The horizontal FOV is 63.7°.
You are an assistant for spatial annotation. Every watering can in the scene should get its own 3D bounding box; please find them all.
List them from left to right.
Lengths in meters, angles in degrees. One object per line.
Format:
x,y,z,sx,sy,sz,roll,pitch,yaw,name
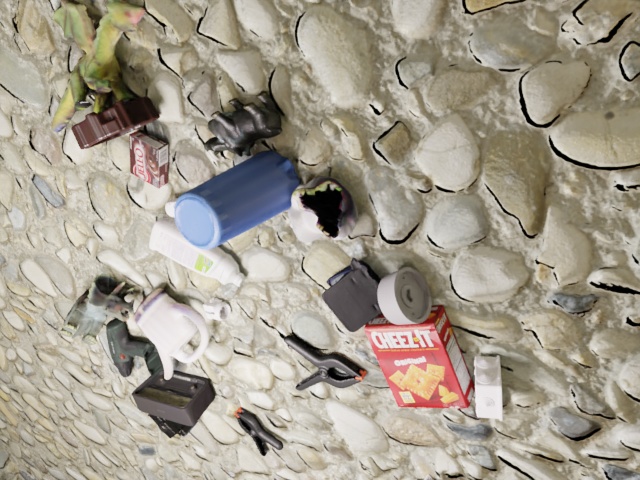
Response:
-0.433,0.266,1.446,0.224,0.106,0.341,45,129,1,watering can

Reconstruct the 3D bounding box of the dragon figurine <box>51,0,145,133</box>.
-0.516,-0.397,1.122,0.408,0.123,0.242,-11,94,33,dragon figurine

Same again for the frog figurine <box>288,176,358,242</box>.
0.003,-0.051,1.014,0.137,0.124,0.157,30,166,1,frog figurine
